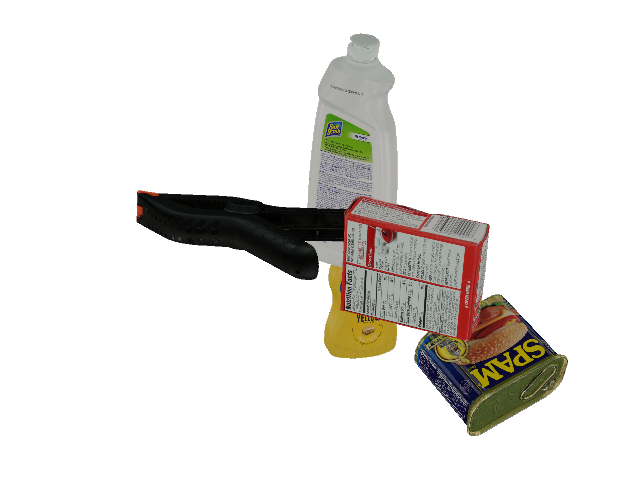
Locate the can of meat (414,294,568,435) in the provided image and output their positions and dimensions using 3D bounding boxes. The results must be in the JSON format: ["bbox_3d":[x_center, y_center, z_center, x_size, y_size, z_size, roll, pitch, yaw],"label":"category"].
[{"bbox_3d":[0.143,0.103,0.908,0.102,0.057,0.084,-25,53,-20],"label":"can of meat"}]

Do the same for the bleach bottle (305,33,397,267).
[{"bbox_3d":[0.041,-0.091,1.113,0.103,0.251,0.068,13,33,12],"label":"bleach bottle"}]

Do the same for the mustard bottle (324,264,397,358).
[{"bbox_3d":[0.058,0.059,1.400,0.096,0.192,0.058,-4,24,-16],"label":"mustard bottle"}]

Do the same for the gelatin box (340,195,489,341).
[{"bbox_3d":[0.058,0.017,0.671,0.089,0.073,0.030,13,34,19],"label":"gelatin box"}]

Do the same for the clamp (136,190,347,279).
[{"bbox_3d":[-0.058,-0.010,0.828,0.210,0.036,0.164,8,13,18],"label":"clamp"}]
